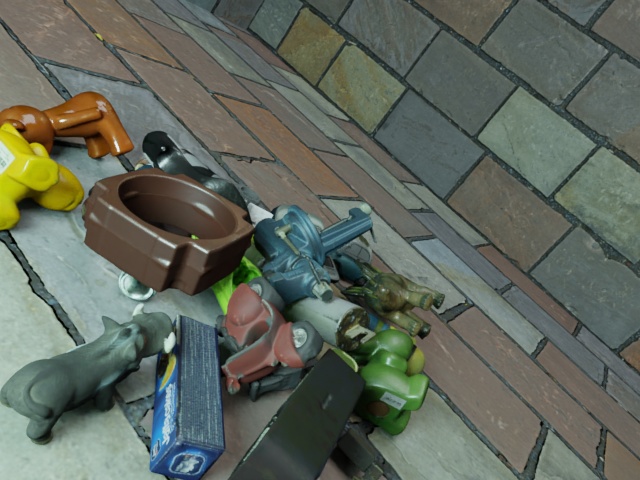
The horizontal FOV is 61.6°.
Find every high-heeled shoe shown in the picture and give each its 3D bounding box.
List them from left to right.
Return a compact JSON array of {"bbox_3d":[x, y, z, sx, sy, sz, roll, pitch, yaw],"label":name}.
[{"bbox_3d":[-0.230,-0.104,1.003,0.248,0.086,0.145,47,-8,-20],"label":"high-heeled shoe"}]

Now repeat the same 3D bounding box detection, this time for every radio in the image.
[{"bbox_3d":[-0.030,0.236,0.646,0.073,0.131,0.229,40,21,8],"label":"radio"}]

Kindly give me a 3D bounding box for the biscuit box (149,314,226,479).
[{"bbox_3d":[-0.160,0.183,0.649,0.062,0.059,0.203,28,22,-27],"label":"biscuit box"}]

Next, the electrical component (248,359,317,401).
[{"bbox_3d":[-0.057,0.179,0.780,0.119,0.047,0.075,-10,46,-25],"label":"electrical component"}]

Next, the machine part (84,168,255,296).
[{"bbox_3d":[-0.215,-0.016,0.777,0.201,0.087,0.201,31,23,10],"label":"machine part"}]

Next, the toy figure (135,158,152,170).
[{"bbox_3d":[-0.326,-0.128,1.033,0.058,0.064,0.155,-6,28,-7],"label":"toy figure"}]

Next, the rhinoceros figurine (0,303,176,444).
[{"bbox_3d":[-0.238,0.129,0.569,0.073,0.112,0.190,41,29,15],"label":"rhinoceros figurine"}]

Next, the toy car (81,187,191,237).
[{"bbox_3d":[-0.292,-0.028,0.883,0.202,0.053,0.089,14,45,-50],"label":"toy car"}]

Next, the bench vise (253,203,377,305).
[{"bbox_3d":[0.000,0.006,0.920,0.224,0.241,0.128,35,-33,54],"label":"bench vise"}]

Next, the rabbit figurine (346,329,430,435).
[{"bbox_3d":[0.102,0.220,0.919,0.159,0.121,0.170,17,36,7],"label":"rabbit figurine"}]

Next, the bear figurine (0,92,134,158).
[{"bbox_3d":[-0.439,-0.177,0.907,0.196,0.120,0.131,-40,122,-44],"label":"bear figurine"}]

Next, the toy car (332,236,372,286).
[{"bbox_3d":[0.069,0.032,1.271,0.161,0.103,0.109,28,24,-20],"label":"toy car"}]

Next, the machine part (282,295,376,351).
[{"bbox_3d":[-0.002,0.123,0.903,0.079,0.079,0.243,16,0,-44],"label":"machine part"}]

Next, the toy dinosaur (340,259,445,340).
[{"bbox_3d":[0.158,0.116,1.140,0.199,0.105,0.471,29,-1,20],"label":"toy dinosaur"}]

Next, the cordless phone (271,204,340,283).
[{"bbox_3d":[-0.037,0.019,1.160,0.146,0.088,0.184,19,32,-40],"label":"cordless phone"}]

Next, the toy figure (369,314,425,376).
[{"bbox_3d":[0.116,0.201,1.024,0.180,0.082,0.089,38,17,-3],"label":"toy figure"}]

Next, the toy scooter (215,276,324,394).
[{"bbox_3d":[-0.090,0.132,0.727,0.184,0.135,0.075,37,-16,48],"label":"toy scooter"}]

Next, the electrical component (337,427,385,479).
[{"bbox_3d":[0.043,0.299,0.759,0.102,0.045,0.078,44,-7,8],"label":"electrical component"}]

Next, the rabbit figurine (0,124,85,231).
[{"bbox_3d":[-0.420,-0.085,0.761,0.162,0.122,0.173,35,5,20],"label":"rabbit figurine"}]
